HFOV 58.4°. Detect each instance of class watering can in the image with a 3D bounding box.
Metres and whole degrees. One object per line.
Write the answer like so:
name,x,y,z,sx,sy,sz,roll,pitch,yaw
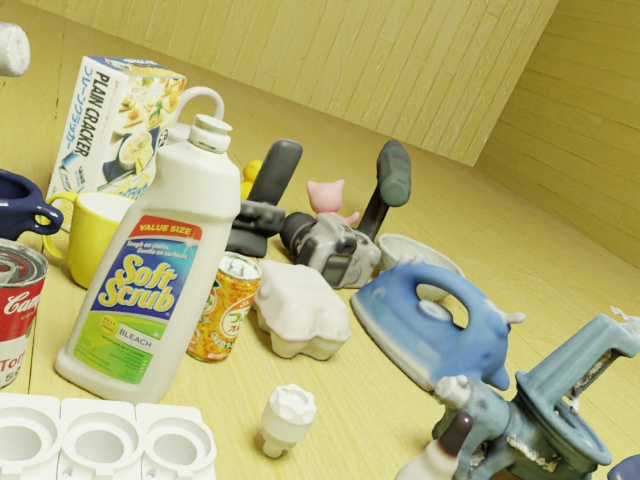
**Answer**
watering can,-0.224,-0.162,0.941,0.172,0.194,0.101,31,20,20

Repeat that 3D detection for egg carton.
egg carton,-0.032,0.082,0.705,0.107,0.069,0.150,11,22,-34

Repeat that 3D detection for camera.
camera,0.008,0.003,0.920,0.144,0.101,0.136,6,25,-42

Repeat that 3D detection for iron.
iron,0.150,0.095,0.777,0.119,0.141,0.257,3,28,-47

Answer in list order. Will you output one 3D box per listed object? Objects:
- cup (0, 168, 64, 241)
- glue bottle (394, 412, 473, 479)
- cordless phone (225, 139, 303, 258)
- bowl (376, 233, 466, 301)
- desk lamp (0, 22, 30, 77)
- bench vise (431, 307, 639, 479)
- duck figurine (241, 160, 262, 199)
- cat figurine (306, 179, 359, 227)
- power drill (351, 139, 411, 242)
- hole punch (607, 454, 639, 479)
cup,-0.320,-0.011,0.568,0.118,0.095,0.091,21,19,-8
glue bottle,0.056,0.182,0.375,0.037,0.173,0.078,30,19,17
cordless phone,-0.111,-0.076,0.859,0.148,0.185,0.093,7,24,-40
bowl,0.163,0.059,0.997,0.167,0.075,0.167,22,19,-7
desk lamp,-0.439,-0.172,0.674,0.203,0.213,0.118,21,19,-8
bench vise,0.227,0.161,0.568,0.208,0.220,0.121,11,22,-33
duck figurine,-0.131,-0.110,1.081,0.077,0.086,0.105,27,19,8
cat figurine,0.022,-0.056,1.070,0.127,0.118,0.067,37,22,34
power drill,0.115,-0.082,1.114,0.076,0.208,0.229,21,19,-9
hole punch,0.326,0.279,0.569,0.109,0.091,0.100,6,26,-43
